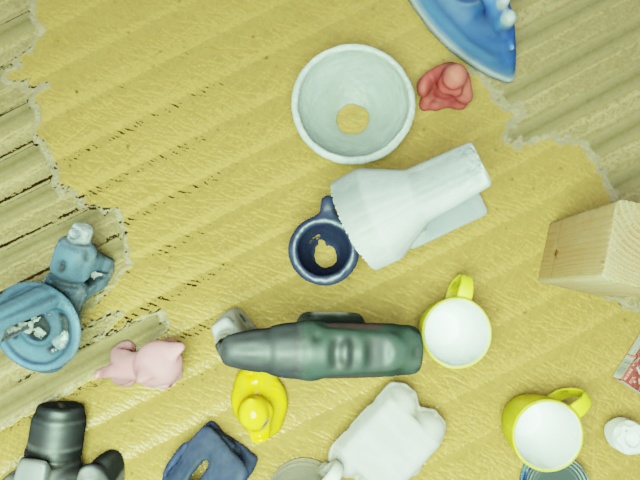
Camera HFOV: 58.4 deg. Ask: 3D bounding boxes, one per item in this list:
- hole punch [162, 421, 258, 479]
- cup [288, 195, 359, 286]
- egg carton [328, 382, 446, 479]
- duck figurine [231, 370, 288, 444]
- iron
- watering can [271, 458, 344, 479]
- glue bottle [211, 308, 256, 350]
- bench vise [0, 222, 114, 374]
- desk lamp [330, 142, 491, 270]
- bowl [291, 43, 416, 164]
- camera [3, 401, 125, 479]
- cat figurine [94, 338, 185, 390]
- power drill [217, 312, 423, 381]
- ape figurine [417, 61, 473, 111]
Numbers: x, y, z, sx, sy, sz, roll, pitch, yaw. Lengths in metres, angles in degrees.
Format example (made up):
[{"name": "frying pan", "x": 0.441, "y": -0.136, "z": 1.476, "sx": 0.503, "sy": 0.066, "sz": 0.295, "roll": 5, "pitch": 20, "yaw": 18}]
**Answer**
[{"name": "hole punch", "x": -0.152, "y": 0.312, "z": 0.758, "sx": 0.101, "sy": 0.091, "sz": 0.109, "roll": 37, "pitch": 88, "yaw": 4}, {"name": "cup", "x": 0.007, "y": 0.003, "z": 0.775, "sx": 0.091, "sy": 0.095, "sz": 0.118, "roll": 3, "pitch": 86, "yaw": 2}, {"name": "egg carton", "x": 0.091, "y": 0.270, "z": 0.764, "sx": 0.107, "sy": 0.069, "sz": 0.150, "roll": 42, "pitch": 88, "yaw": 5}, {"name": "duck figurine", "x": -0.085, "y": 0.221, "z": 0.766, "sx": 0.077, "sy": 0.086, "sz": 0.104, "roll": -11, "pitch": 85, "yaw": 1}, {"name": "iron", "x": 0.206, "y": -0.343, "z": 0.773, "sx": 0.118, "sy": 0.141, "sz": 0.258, "roll": -33, "pitch": 85, "yaw": -1}, {"name": "watering can", "x": -0.027, "y": 0.352, "z": 0.699, "sx": 0.101, "sy": 0.194, "sz": 0.173, "roll": 14, "pitch": 86, "yaw": 3}, {"name": "glue bottle", "x": -0.109, "y": 0.127, "z": 0.730, "sx": 0.037, "sy": 0.173, "sz": 0.078, "roll": -36, "pitch": 85, "yaw": -1}, {"name": "bench vise", "x": -0.361, "y": 0.074, "z": 0.719, "sx": 0.121, "sy": 0.220, "sz": 0.207, "roll": 5, "pitch": 86, "yaw": 3}, {"name": "desk lamp", "x": 0.120, "y": -0.050, "z": 0.716, "sx": 0.203, "sy": 0.213, "sz": 0.118, "roll": -25, "pitch": 85, "yaw": 0}, {"name": "bowl", "x": 0.045, "y": -0.180, "z": 0.799, "sx": 0.167, "sy": 0.075, "sz": 0.167, "roll": 0, "pitch": 85, "yaw": 2}, {"name": "camera", "x": -0.342, "y": 0.292, "z": 0.761, "sx": 0.143, "sy": 0.101, "sz": 0.137, "roll": 6, "pitch": 86, "yaw": 3}, {"name": "cat figurine", "x": -0.232, "y": 0.167, "z": 0.759, "sx": 0.127, "sy": 0.118, "sz": 0.067, "roll": -8, "pitch": 85, "yaw": 1}, {"name": "power drill", "x": 0.006, "y": 0.131, "z": 0.708, "sx": 0.229, "sy": 0.208, "sz": 0.076, "roll": 0, "pitch": 85, "yaw": 2}, {"name": "ape figurine", "x": 0.178, "y": -0.215, "z": 0.789, "sx": 0.078, "sy": 0.092, "sz": 0.076, "roll": 36, "pitch": 88, "yaw": 4}]
